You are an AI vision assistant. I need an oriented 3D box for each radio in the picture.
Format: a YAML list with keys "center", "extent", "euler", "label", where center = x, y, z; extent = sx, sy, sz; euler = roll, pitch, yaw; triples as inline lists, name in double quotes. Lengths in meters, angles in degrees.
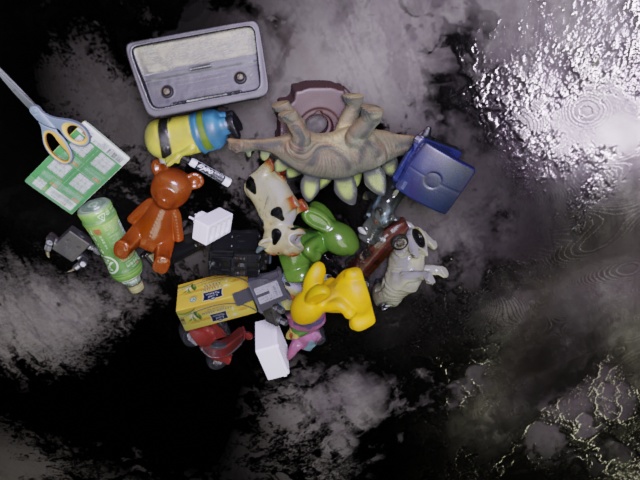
- center: [-0.209, -0.297, 0.951]
  extent: [0.230, 0.073, 0.131]
  euler: [-11, 105, -2]
  label: "radio"

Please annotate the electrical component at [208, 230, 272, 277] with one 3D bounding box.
- center: [-0.171, 0.026, 1.153]
  extent: [0.134, 0.115, 0.058]
  euler: [0, 121, -9]
  label: "electrical component"

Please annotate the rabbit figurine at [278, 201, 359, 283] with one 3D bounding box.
- center: [-0.002, -0.004, 1.171]
  extent: [0.170, 0.121, 0.159]
  euler: [-11, 103, 11]
  label: "rabbit figurine"

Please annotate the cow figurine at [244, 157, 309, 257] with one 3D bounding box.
- center: [-0.092, -0.053, 1.090]
  extent: [0.127, 0.195, 0.085]
  euler: [-34, 166, 20]
  label: "cow figurine"

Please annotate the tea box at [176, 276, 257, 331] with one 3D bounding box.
- center: [-0.235, 0.133, 1.222]
  extent: [0.170, 0.098, 0.068]
  euler: [-15, 124, -3]
  label: "tea box"

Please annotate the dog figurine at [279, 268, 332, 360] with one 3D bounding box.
- center: [-0.056, 0.180, 1.281]
  extent: [0.191, 0.109, 0.219]
  euler: [17, 120, -20]
  label: "dog figurine"

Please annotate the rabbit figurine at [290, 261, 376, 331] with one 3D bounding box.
- center: [0.017, 0.128, 1.128]
  extent: [0.173, 0.122, 0.162]
  euler: [-17, 141, 4]
  label: "rabbit figurine"

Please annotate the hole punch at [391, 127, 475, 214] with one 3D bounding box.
- center: [0.210, -0.121, 0.998]
  extent: [0.116, 0.092, 0.142]
  euler: [14, 125, -25]
  label: "hole punch"

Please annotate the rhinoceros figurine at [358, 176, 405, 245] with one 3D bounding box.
- center: [0.144, -0.077, 1.152]
  extent: [0.073, 0.112, 0.190]
  euler: [23, 107, -25]
  label: "rhinoceros figurine"

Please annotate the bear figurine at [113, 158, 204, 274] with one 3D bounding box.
- center: [-0.317, -0.052, 1.073]
  extent: [0.120, 0.132, 0.195]
  euler: [25, 121, -14]
  label: "bear figurine"

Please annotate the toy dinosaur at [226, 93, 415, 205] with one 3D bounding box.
- center: [0.060, -0.172, 1.022]
  extent: [0.472, 0.105, 0.198]
  euler: [-3, 125, -5]
  label: "toy dinosaur"

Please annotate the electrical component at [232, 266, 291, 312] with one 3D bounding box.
- center: [-0.128, 0.110, 1.146]
  extent: [0.119, 0.048, 0.074]
  euler: [-18, 102, -4]
  label: "electrical component"

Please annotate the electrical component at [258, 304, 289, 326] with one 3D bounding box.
- center: [-0.110, 0.161, 1.217]
  extent: [0.021, 0.094, 0.063]
  euler: [-35, 127, -34]
  label: "electrical component"

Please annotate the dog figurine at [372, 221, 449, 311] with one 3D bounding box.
- center: [0.179, 0.064, 1.268]
  extent: [0.190, 0.172, 0.121]
  euler: [-28, 161, 38]
  label: "dog figurine"

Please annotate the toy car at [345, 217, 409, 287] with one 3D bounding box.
- center: [0.124, 0.027, 1.218]
  extent: [0.053, 0.089, 0.202]
  euler: [24, 120, -28]
  label: "toy car"

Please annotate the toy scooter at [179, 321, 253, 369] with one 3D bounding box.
- center: [-0.243, 0.231, 1.296]
  extent: [0.135, 0.075, 0.183]
  euler: [-26, 126, 7]
  label: "toy scooter"

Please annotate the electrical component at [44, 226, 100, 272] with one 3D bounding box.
- center: [-0.523, 0.019, 1.127]
  extent: [0.078, 0.045, 0.102]
  euler: [-33, 122, 12]
  label: "electrical component"

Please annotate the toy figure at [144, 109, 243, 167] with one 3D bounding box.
- center: [-0.242, -0.203, 1.020]
  extent: [0.180, 0.082, 0.089]
  euler: [-17, 105, 9]
  label: "toy figure"

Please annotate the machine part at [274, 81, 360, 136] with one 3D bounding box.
- center: [-0.006, -0.227, 1.062]
  extent: [0.179, 0.056, 0.179]
  euler: [-5, 122, -9]
  label: "machine part"

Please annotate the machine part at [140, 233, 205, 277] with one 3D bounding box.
- center: [-0.315, 0.027, 1.176]
  extent: [0.139, 0.039, 0.084]
  euler: [-28, 115, 9]
  label: "machine part"
